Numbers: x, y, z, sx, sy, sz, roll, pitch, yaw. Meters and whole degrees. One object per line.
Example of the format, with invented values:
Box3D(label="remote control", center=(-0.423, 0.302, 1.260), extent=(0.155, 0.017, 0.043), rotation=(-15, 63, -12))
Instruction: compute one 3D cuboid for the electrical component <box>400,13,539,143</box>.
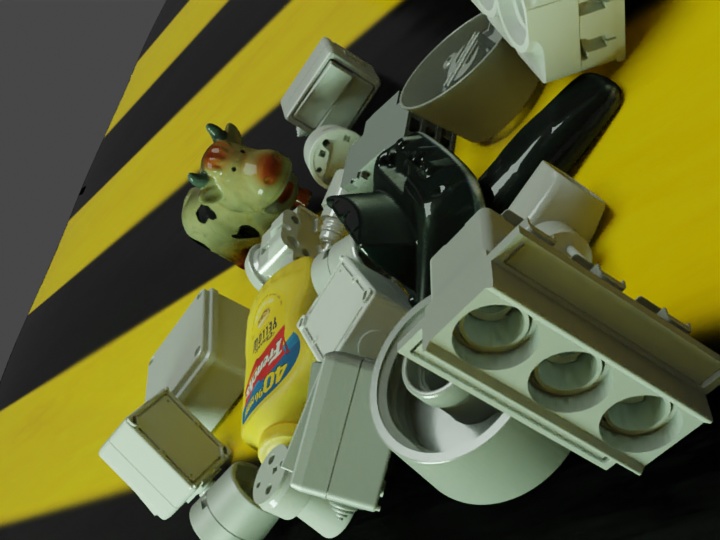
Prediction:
Box3D(label="electrical component", center=(0.082, -0.141, 0.762), extent=(0.099, 0.064, 0.099), rotation=(-46, 26, 31))

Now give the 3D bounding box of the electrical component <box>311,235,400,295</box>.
Box3D(label="electrical component", center=(0.000, 0.000, 0.786), extent=(0.047, 0.055, 0.055), rotation=(-36, 33, 39))

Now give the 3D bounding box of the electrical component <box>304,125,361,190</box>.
Box3D(label="electrical component", center=(-0.022, -0.101, 0.954), extent=(0.055, 0.055, 0.047), rotation=(-58, 19, 7))

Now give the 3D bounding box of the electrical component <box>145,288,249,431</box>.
Box3D(label="electrical component", center=(-0.147, 0.091, 0.989), extent=(0.108, 0.056, 0.108), rotation=(-51, 24, 22))

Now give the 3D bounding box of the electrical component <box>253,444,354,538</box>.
Box3D(label="electrical component", center=(-0.034, 0.141, 0.688), extent=(0.045, 0.055, 0.045), rotation=(-47, 26, 31))

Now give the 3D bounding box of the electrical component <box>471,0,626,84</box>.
Box3D(label="electrical component", center=(0.105, -0.196, 0.683), extent=(0.062, 0.089, 0.150), rotation=(-19, 41, -6))

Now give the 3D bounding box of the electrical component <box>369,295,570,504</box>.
Box3D(label="electrical component", center=(0.054, 0.057, 0.546), extent=(0.108, 0.060, 0.108), rotation=(-23, 49, 29))

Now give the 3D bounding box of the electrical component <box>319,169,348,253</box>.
Box3D(label="electrical component", center=(-0.013, -0.047, 0.886), extent=(0.040, 0.040, 0.078), rotation=(-9, 56, 63))

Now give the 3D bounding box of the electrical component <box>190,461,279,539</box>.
Box3D(label="electrical component", center=(-0.085, 0.170, 0.767), extent=(0.047, 0.055, 0.055), rotation=(-50, 24, 16))

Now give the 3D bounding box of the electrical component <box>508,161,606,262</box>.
Box3D(label="electrical component", center=(0.102, -0.011, 0.592), extent=(0.077, 0.043, 0.079), rotation=(-56, 24, 13))

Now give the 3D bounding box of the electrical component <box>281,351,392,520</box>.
Box3D(label="electrical component", center=(-0.009, 0.098, 0.636), extent=(0.061, 0.061, 0.096), rotation=(45, -120, -86))

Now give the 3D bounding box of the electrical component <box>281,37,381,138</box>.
Box3D(label="electrical component", center=(-0.032, -0.164, 1.039), extent=(0.096, 0.062, 0.061), rotation=(-54, 23, 17))

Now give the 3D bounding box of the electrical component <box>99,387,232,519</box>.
Box3D(label="electrical component", center=(-0.159, 0.159, 0.895), extent=(0.061, 0.096, 0.062), rotation=(-47, -3, 31))

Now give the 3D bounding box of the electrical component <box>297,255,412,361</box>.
Box3D(label="electrical component", center=(0.004, 0.037, 0.721), extent=(0.061, 0.061, 0.096), rotation=(-58, 22, 8))

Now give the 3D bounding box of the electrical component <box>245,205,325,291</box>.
Box3D(label="electrical component", center=(-0.062, -0.010, 0.927), extent=(0.057, 0.058, 0.078), rotation=(-42, 29, 32))

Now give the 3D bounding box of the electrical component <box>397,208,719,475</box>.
Box3D(label="electrical component", center=(0.089, 0.029, 0.470), extent=(0.078, 0.121, 0.063), rotation=(-47, 23, 31))
